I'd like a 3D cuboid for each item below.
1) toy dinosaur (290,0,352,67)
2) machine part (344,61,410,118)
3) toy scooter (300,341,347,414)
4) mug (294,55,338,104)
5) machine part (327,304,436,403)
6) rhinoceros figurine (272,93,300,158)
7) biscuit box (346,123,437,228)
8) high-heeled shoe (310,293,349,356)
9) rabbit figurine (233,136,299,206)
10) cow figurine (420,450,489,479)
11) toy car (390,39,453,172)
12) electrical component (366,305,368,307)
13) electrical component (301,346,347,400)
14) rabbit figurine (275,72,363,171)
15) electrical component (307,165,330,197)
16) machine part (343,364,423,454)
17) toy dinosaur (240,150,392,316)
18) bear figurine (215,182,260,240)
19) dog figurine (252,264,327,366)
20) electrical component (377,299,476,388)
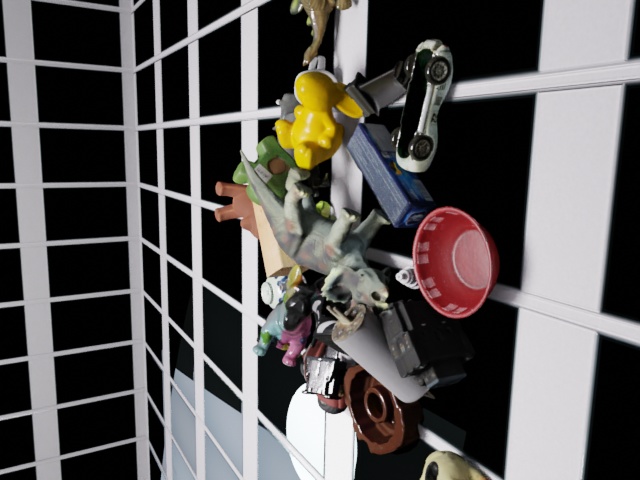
[{"bbox_3d":[-0.014,-0.578,1.045,0.199,0.105,0.470,19,106,62],"label":"toy dinosaur"},{"bbox_3d":[0.103,-0.258,0.922,0.139,0.039,0.084,-9,123,52],"label":"machine part"},{"bbox_3d":[0.014,0.266,1.135,0.184,0.075,0.135,43,126,54],"label":"toy scooter"},{"bbox_3d":[-0.016,-0.322,1.102,0.107,0.081,0.109,-137,45,-62],"label":"mug"},{"bbox_3d":[0.102,0.183,0.865,0.243,0.079,0.079,44,153,-15],"label":"machine part"},{"bbox_3d":[-0.063,-0.232,1.212,0.112,0.073,0.190,-131,43,-61],"label":"rhinoceros figurine"},{"bbox_3d":[0.118,-0.112,0.916,0.062,0.059,0.203,-60,44,42],"label":"biscuit box"},{"bbox_3d":[0.039,0.137,1.023,0.145,0.086,0.249,-66,13,-20],"label":"high-heeled shoe"},{"bbox_3d":[-0.097,-0.120,1.136,0.121,0.159,0.170,-61,7,-20],"label":"rabbit figurine"},{"bbox_3d":[0.180,0.412,0.855,0.127,0.085,0.194,43,133,42],"label":"cow figurine"},{"bbox_3d":[0.160,-0.207,0.838,0.074,0.056,0.201,-135,50,-57],"label":"toy car"},{"bbox_3d":[0.109,0.151,1.004,0.094,0.021,0.063,-6,89,60],"label":"electrical component"},{"bbox_3d":[0.013,0.250,1.060,0.075,0.047,0.119,3,75,37],"label":"electrical component"},{"bbox_3d":[0.003,-0.236,1.004,0.173,0.162,0.122,85,161,-48],"label":"rabbit figurine"},{"bbox_3d":[-0.008,-0.151,1.149,0.078,0.045,0.102,85,174,-73],"label":"electrical component"},{"bbox_3d":[0.114,0.299,0.982,0.179,0.056,0.179,13,105,58],"label":"machine part"},{"bbox_3d":[-0.009,-0.005,0.987,0.405,0.131,0.192,32,114,26],"label":"toy dinosaur"},{"bbox_3d":[-0.190,-0.063,1.393,0.196,0.132,0.120,-121,33,-47],"label":"bear figurine"},{"bbox_3d":[-0.057,0.161,1.208,0.191,0.108,0.219,-62,-4,-80],"label":"dog figurine"},{"bbox_3d":[0.165,0.155,0.813,0.058,0.115,0.134,-58,45,47],"label":"electrical component"}]
